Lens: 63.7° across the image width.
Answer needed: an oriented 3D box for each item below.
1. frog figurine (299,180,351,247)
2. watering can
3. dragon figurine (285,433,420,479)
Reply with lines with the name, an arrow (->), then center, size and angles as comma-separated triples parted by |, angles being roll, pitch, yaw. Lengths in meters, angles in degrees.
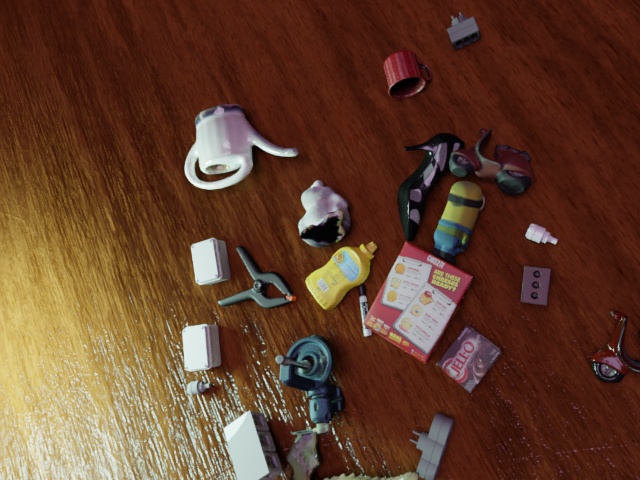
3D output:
frog figurine -> 0.004, -0.064, 1.271 | 0.136, 0.121, 0.163 | -46, 32, 20
watering can -> -0.221, -0.262, 1.377 | 0.346, 0.103, 0.227 | -15, 75, 21
dragon figurine -> 0.008, 0.546, 1.155 | 0.408, 0.121, 0.247 | -42, 61, 10
